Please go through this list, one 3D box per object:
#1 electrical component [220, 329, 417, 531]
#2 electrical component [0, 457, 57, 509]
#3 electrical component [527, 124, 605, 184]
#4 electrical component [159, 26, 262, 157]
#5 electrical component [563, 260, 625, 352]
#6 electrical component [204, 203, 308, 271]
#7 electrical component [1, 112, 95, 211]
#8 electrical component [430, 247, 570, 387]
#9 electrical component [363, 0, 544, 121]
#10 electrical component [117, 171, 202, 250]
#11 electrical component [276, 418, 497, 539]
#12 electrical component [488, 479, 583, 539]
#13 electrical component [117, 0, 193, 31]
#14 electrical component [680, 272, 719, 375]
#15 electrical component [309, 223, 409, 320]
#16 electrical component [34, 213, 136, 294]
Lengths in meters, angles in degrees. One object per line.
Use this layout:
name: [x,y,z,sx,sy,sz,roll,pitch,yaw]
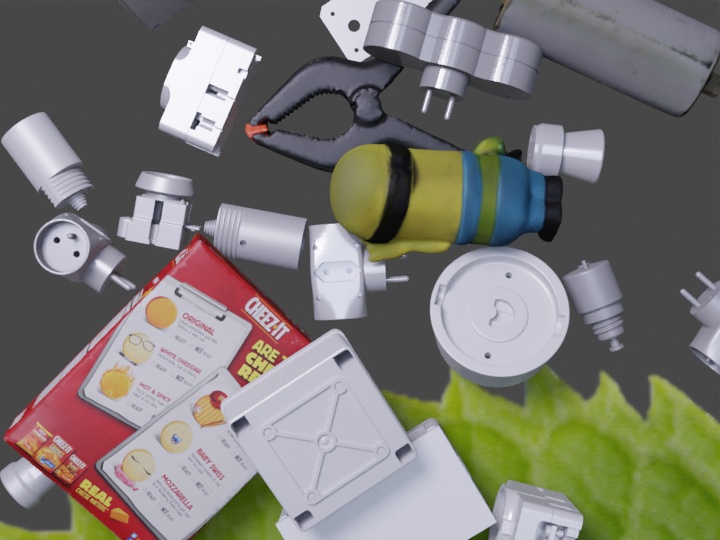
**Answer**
electrical component: [-0.031,0.120,0.809,0.109,0.056,0.108,-33,106,-4]
electrical component: [-0.264,0.166,0.881,0.046,0.040,0.040,-39,90,-5]
electrical component: [0.167,-0.095,0.875,0.055,0.045,0.045,6,90,1]
electrical component: [-0.125,-0.145,0.873,0.056,0.050,0.089,23,90,0]
electrical component: [0.196,0.028,0.877,0.040,0.040,0.078,-22,90,0]
electrical component: [-0.087,-0.028,0.877,0.081,0.043,0.043,10,90,1]
electrical component: [-0.250,-0.083,0.878,0.043,0.043,0.081,-37,90,0]
electrical component: [0.110,0.042,0.863,0.108,0.060,0.108,-1,68,2]
electrical component: [0.069,-0.154,0.839,0.138,0.052,0.073,16,89,-6]
electrical component: [-0.161,-0.049,0.877,0.066,0.048,0.055,11,98,1]
electrical component: [0.020,0.197,0.868,0.150,0.062,0.089,-31,90,0]
electrical component: [0.136,0.202,0.853,0.056,0.089,0.050,14,90,0]
electrical component: [-0.165,-0.242,0.842,0.078,0.113,0.057,-39,87,0]
electrical component: [0.297,0.035,0.875,0.079,0.044,0.077,42,90,0]
electrical component: [0.000,0.000,0.877,0.079,0.043,0.077,-4,90,0]
electrical component: [-0.214,-0.007,0.861,0.079,0.077,0.043,35,90,0]
